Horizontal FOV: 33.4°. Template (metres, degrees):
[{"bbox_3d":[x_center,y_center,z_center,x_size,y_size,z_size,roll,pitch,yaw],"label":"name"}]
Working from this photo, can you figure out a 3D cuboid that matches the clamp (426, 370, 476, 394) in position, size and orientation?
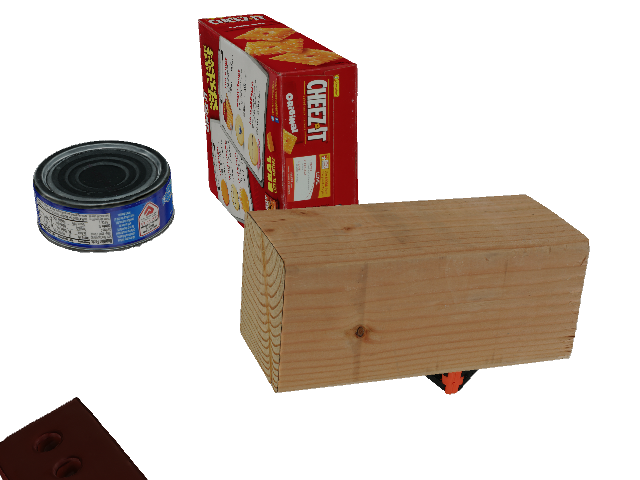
[{"bbox_3d":[0.131,0.092,1.082,0.120,0.039,0.171,-7,34,-9],"label":"clamp"}]

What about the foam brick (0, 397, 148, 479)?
[{"bbox_3d":[-0.119,0.128,0.528,0.052,0.051,0.078,-30,42,-25],"label":"foam brick"}]

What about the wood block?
[{"bbox_3d":[0.059,0.030,0.701,0.205,0.091,0.090,-4,24,-19],"label":"wood block"}]

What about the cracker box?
[{"bbox_3d":[-0.038,-0.090,0.894,0.072,0.164,0.214,-9,25,-19],"label":"cracker box"}]

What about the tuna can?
[{"bbox_3d":[-0.135,-0.029,0.666,0.086,0.034,0.086,1,33,-1],"label":"tuna can"}]
